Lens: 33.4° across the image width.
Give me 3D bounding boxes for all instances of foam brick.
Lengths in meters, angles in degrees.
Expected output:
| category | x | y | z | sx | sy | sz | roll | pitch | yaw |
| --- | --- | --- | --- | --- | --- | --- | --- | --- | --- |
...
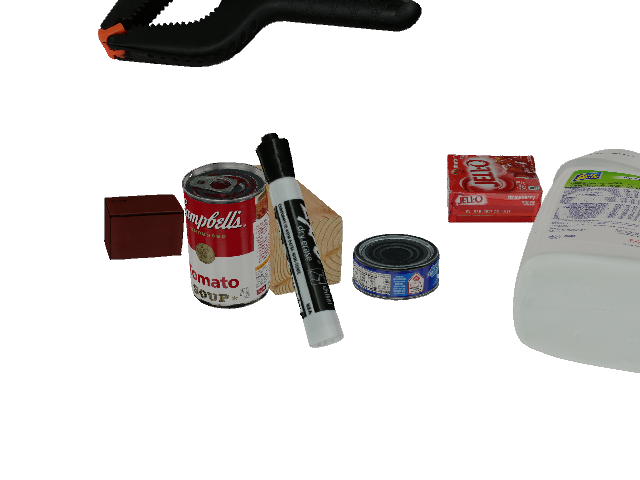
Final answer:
| category | x | y | z | sx | sy | sz | roll | pitch | yaw |
| --- | --- | --- | --- | --- | --- | --- | --- | --- | --- |
| foam brick | -0.187 | -0.015 | 1.128 | 0.078 | 0.051 | 0.053 | -4 | 24 | -17 |

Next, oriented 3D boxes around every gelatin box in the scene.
| category | x | y | z | sx | sy | sz | roll | pitch | yaw |
| --- | --- | --- | --- | --- | --- | --- | --- | --- | --- |
| gelatin box | 0.140 | -0.044 | 0.873 | 0.073 | 0.030 | 0.089 | 1 | 24 | 6 |

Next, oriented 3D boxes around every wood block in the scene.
| category | x | y | z | sx | sy | sz | roll | pitch | yaw |
| --- | --- | --- | --- | --- | --- | --- | --- | --- | --- |
| wood block | -0.057 | -0.020 | 1.344 | 0.090 | 0.090 | 0.206 | -10 | 26 | -22 |

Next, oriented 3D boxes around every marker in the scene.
| category | x | y | z | sx | sy | sz | roll | pitch | yaw |
| --- | --- | --- | --- | --- | --- | --- | --- | --- | --- |
| marker | -0.012 | -0.002 | 0.578 | 0.020 | 0.121 | 0.020 | -15 | -16 | -4 |

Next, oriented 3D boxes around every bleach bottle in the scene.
| category | x | y | z | sx | sy | sz | roll | pitch | yaw |
| --- | --- | --- | --- | --- | --- | --- | --- | --- | --- |
| bleach bottle | 0.188 | -0.006 | 0.673 | 0.103 | 0.068 | 0.250 | 8 | 24 | 17 |

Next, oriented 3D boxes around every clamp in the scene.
| category | x | y | z | sx | sy | sz | roll | pitch | yaw |
| --- | --- | --- | --- | --- | --- | --- | --- | --- | --- |
| clamp | -0.047 | -0.169 | 0.724 | 0.210 | 0.165 | 0.036 | -32 | -18 | -5 |

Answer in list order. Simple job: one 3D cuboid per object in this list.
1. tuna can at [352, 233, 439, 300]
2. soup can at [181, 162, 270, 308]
| category | x | y | z | sx | sy | sz | roll | pitch | yaw |
| --- | --- | --- | --- | --- | --- | --- | --- | --- | --- |
| tuna can | 0.074 | 0.025 | 1.045 | 0.086 | 0.034 | 0.086 | -1 | 24 | 0 |
| soup can | -0.076 | -0.004 | 0.873 | 0.068 | 0.102 | 0.068 | 0 | 30 | 0 |
